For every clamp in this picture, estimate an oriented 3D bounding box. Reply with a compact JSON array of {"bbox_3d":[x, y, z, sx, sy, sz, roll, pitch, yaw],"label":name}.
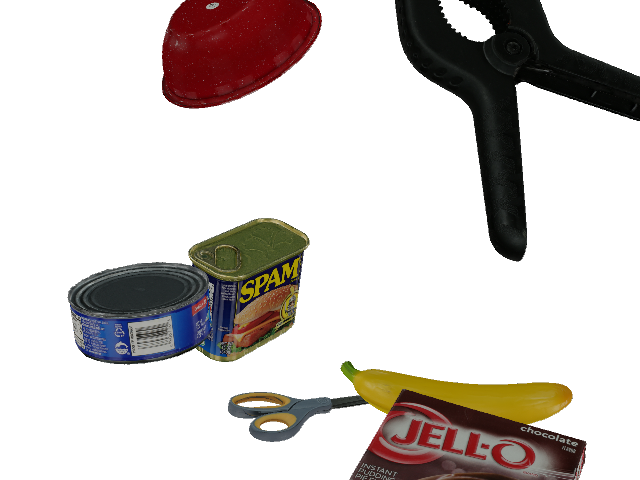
[{"bbox_3d":[0.106,-0.097,0.633,0.164,0.210,0.036,-40,-10,-23],"label":"clamp"}]

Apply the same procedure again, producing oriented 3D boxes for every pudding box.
[{"bbox_3d":[0.081,0.133,0.587,0.114,0.039,0.089,16,33,17],"label":"pudding box"}]

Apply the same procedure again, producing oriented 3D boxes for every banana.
[{"bbox_3d":[0.114,0.128,0.884,0.198,0.037,0.069,8,32,2],"label":"banana"}]

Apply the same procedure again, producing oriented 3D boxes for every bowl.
[{"bbox_3d":[-0.083,-0.190,0.958,0.162,0.162,0.055,0,-44,34],"label":"bowl"}]

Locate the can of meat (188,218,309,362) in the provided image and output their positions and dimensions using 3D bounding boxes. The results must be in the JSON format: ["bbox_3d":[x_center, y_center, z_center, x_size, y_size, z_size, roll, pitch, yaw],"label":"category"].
[{"bbox_3d":[-0.060,0.040,0.866,0.058,0.084,0.101,28,35,31],"label":"can of meat"}]

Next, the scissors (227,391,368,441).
[{"bbox_3d":[-0.002,0.195,1.195,0.201,0.016,0.096,3,23,-11],"label":"scissors"}]

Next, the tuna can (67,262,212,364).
[{"bbox_3d":[-0.109,0.044,0.655,0.086,0.034,0.086,-3,19,1],"label":"tuna can"}]
